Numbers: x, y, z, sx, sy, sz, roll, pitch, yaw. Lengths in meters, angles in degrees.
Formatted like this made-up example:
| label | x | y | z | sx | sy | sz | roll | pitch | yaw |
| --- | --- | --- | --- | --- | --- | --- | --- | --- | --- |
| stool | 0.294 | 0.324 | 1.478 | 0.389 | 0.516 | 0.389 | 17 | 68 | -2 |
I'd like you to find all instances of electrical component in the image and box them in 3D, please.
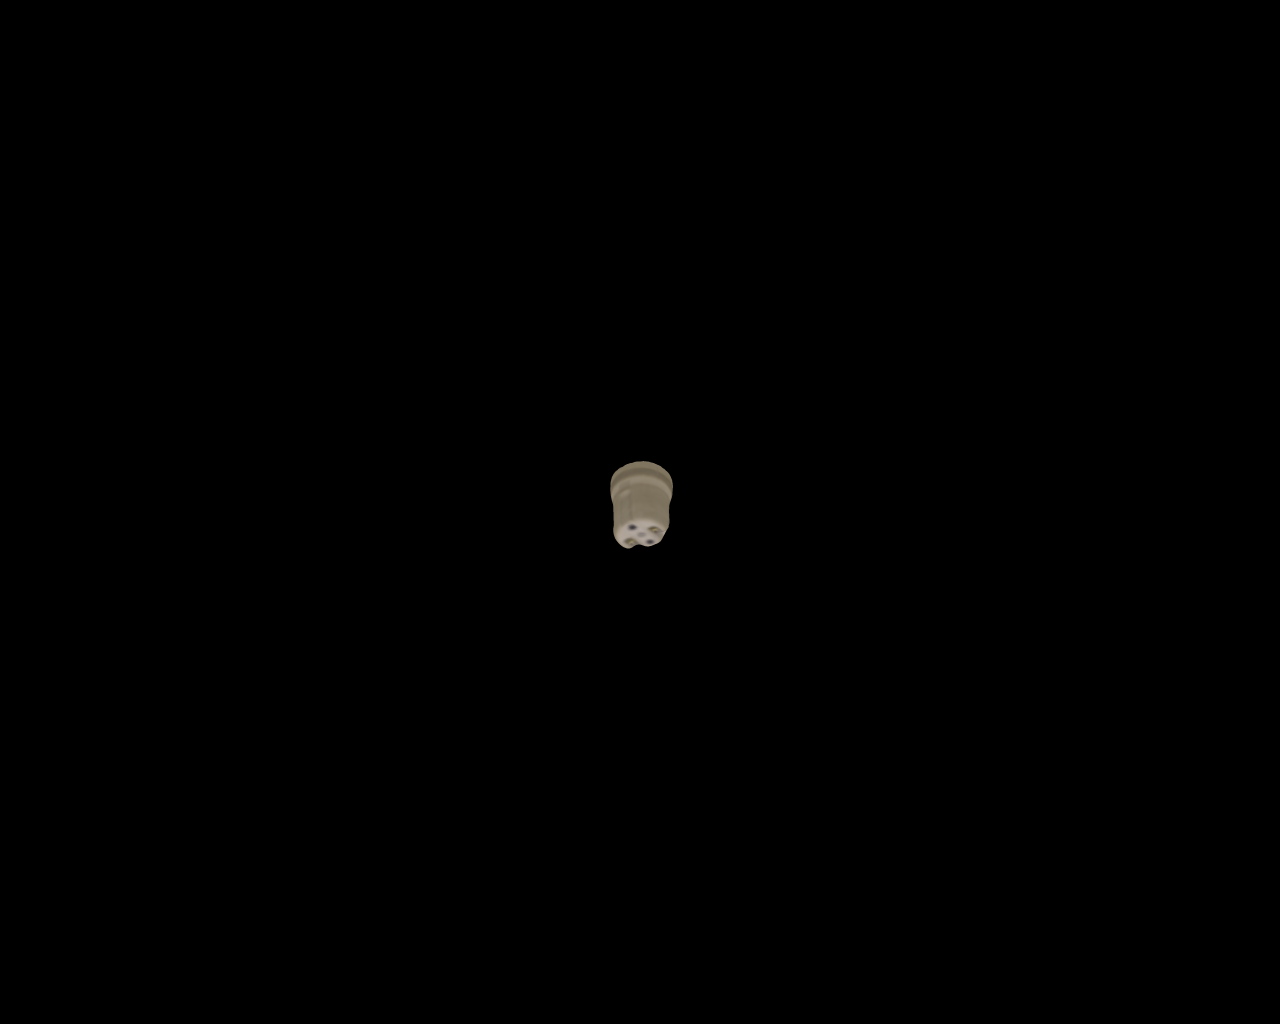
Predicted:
| label | x | y | z | sx | sy | sz | roll | pitch | yaw |
| --- | --- | --- | --- | --- | --- | --- | --- | --- | --- |
| electrical component | 0.001 | -0.003 | 0.650 | 0.040 | 0.046 | 0.040 | 0 | -43 | 0 |
